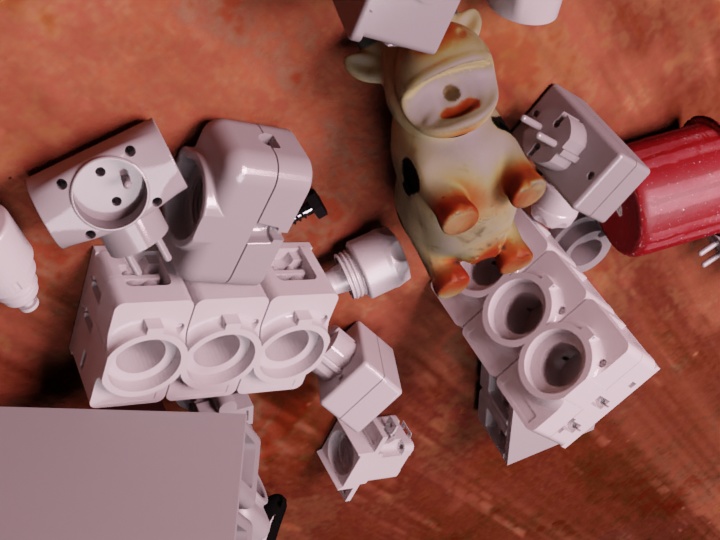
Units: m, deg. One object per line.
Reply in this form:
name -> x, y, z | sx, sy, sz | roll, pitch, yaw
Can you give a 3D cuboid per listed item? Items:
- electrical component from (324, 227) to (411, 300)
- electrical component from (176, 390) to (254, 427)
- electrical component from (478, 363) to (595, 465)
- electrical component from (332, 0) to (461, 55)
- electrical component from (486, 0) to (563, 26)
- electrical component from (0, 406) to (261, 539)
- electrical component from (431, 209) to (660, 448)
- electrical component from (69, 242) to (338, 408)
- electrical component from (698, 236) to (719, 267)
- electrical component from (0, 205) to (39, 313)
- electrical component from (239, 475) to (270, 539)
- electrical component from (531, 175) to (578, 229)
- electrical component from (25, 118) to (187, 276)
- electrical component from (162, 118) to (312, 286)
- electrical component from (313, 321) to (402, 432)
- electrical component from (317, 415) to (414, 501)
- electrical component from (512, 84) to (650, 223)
electrical component -> 0.000, 0.000, 0.736 | 0.062, 0.043, 0.043 | -25, 140, -7
electrical component -> -0.103, 0.094, 0.758 | 0.048, 0.055, 0.066 | -14, 137, -21
electrical component -> 0.152, 0.085, 0.907 | 0.089, 0.061, 0.150 | -19, 139, -14
electrical component -> 0.023, -0.166, 0.534 | 0.048, 0.099, 0.099 | 10, 127, -23
electrical component -> 0.085, -0.180, 0.602 | 0.079, 0.043, 0.077 | -11, 137, -24
electrical component -> -0.162, 0.146, 0.673 | 0.186, 0.105, 0.060 | 1, 158, 6
electrical component -> 0.127, 0.037, 0.771 | 0.089, 0.150, 0.062 | -44, 141, 14
electrical component -> -0.099, 0.036, 0.694 | 0.150, 0.061, 0.089 | -2, 132, -31
electrical component -> 0.316, -0.029, 0.901 | 0.074, 0.052, 0.138 | -34, 141, 3
electrical component -> -0.202, -0.003, 0.604 | 0.040, 0.040, 0.078 | -26, 141, -7
electrical component -> -0.108, 0.162, 0.794 | 0.059, 0.095, 0.053 | -31, 141, -1
electrical component -> 0.146, -0.061, 0.772 | 0.035, 0.035, 0.061 | -7, 133, -27
electrical component -> -0.133, -0.033, 0.602 | 0.077, 0.044, 0.079 | -27, 116, -6
electrical component -> -0.078, -0.039, 0.635 | 0.059, 0.053, 0.095 | 4, 129, -36
electrical component -> -0.015, 0.066, 0.785 | 0.077, 0.065, 0.047 | 41, 105, -20
electrical component -> 0.006, 0.150, 0.898 | 0.064, 0.042, 0.081 | 1, 132, -36
electrical component -> 0.132, -0.082, 0.703 | 0.076, 0.083, 0.047 | 18, 120, -43
